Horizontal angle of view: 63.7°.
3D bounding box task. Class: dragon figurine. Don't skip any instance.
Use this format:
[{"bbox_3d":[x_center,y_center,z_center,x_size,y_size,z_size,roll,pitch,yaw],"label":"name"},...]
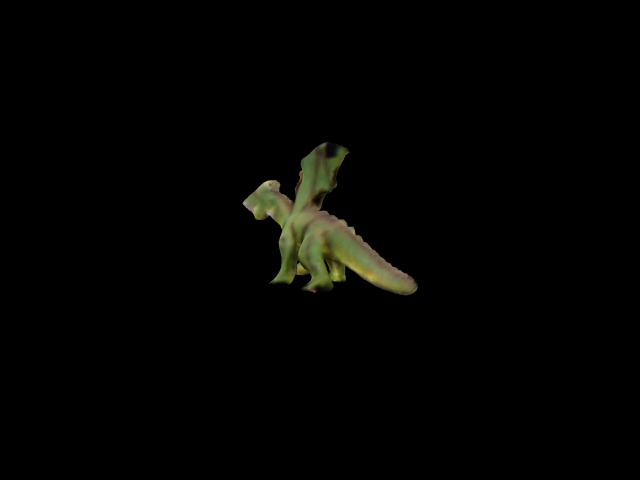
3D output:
[{"bbox_3d":[0.003,-0.043,0.850,0.122,0.243,0.409,2,-1,-43],"label":"dragon figurine"}]
